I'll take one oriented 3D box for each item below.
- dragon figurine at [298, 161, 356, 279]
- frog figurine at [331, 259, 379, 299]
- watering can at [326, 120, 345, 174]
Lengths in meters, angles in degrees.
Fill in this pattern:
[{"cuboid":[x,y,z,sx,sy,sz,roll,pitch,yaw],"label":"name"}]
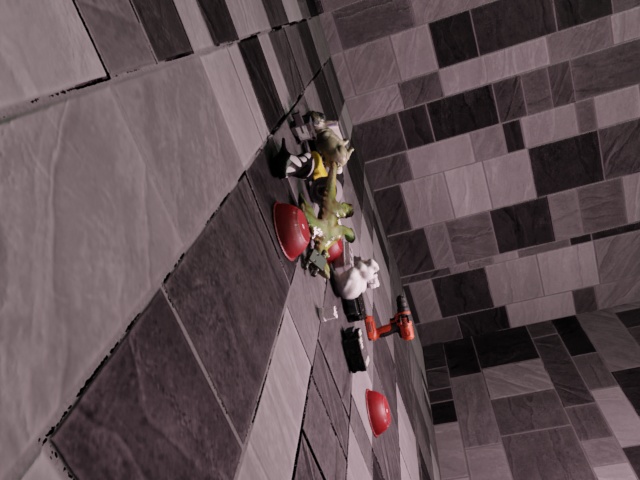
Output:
[{"cuboid":[0.005,-0.079,1.573,0.241,0.121,0.416,24,57,-61],"label":"dragon figurine"},{"cuboid":[0.127,0.133,1.742,0.134,0.159,0.126,62,19,-46],"label":"frog figurine"},{"cuboid":[0.047,-0.384,2.160,0.348,0.104,0.224,-110,-175,-86],"label":"watering can"}]
